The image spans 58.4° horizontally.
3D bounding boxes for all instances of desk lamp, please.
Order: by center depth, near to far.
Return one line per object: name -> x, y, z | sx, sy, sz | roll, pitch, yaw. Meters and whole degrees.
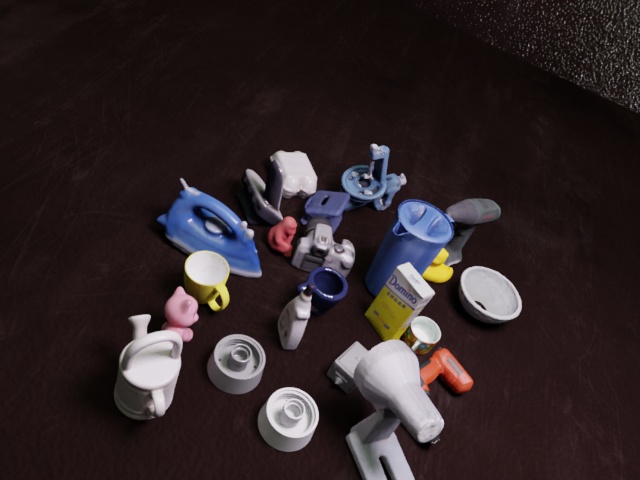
desk lamp -> 0.132, 0.317, 1.031 | 0.118, 0.213, 0.203 | -4, 50, -29

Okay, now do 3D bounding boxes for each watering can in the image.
watering can -> -0.288, 0.206, 0.956 | 0.172, 0.194, 0.101 | 43, 45, 19

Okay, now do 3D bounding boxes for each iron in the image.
iron -> -0.223, -0.028, 1.260 | 0.258, 0.141, 0.119 | 30, 42, 5

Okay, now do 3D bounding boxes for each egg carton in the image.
egg carton -> -0.071, -0.177, 1.536 | 0.107, 0.069, 0.150 | -3, 49, -28

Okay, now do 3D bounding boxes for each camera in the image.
camera -> 0.013, 0.005, 1.370 | 0.143, 0.100, 0.137 | 16, 43, -10

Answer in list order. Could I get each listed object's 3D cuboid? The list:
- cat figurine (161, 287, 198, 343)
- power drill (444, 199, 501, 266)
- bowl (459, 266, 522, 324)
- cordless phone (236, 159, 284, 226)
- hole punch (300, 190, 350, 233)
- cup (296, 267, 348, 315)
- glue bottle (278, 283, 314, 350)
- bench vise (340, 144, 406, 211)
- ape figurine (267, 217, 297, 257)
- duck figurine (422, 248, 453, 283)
cat figurine -> -0.268, 0.156, 1.072 | 0.067, 0.117, 0.128 | 20, 42, -5
power drill -> 0.364, -0.025, 1.488 | 0.230, 0.208, 0.075 | -18, 57, -37
bowl -> 0.412, 0.151, 1.434 | 0.168, 0.074, 0.167 | 14, 43, -13
cordless phone -> -0.128, -0.138, 1.383 | 0.094, 0.185, 0.147 | -9, 52, -32
hole punch -> 0.013, -0.082, 1.465 | 0.101, 0.091, 0.109 | 27, 42, 2
cup -> -0.007, 0.122, 1.248 | 0.118, 0.095, 0.091 | -6, 51, -30
glue bottle -> -0.043, 0.145, 1.150 | 0.037, 0.173, 0.078 | 4, 46, -21
bench vise -> 0.146, -0.177, 1.527 | 0.121, 0.219, 0.208 | 44, 45, 19
ape figurine -> -0.082, -0.016, 1.353 | 0.076, 0.092, 0.078 | 33, 43, 9
duck figurine -> 0.298, 0.056, 1.466 | 0.104, 0.086, 0.077 | 25, 42, 0
